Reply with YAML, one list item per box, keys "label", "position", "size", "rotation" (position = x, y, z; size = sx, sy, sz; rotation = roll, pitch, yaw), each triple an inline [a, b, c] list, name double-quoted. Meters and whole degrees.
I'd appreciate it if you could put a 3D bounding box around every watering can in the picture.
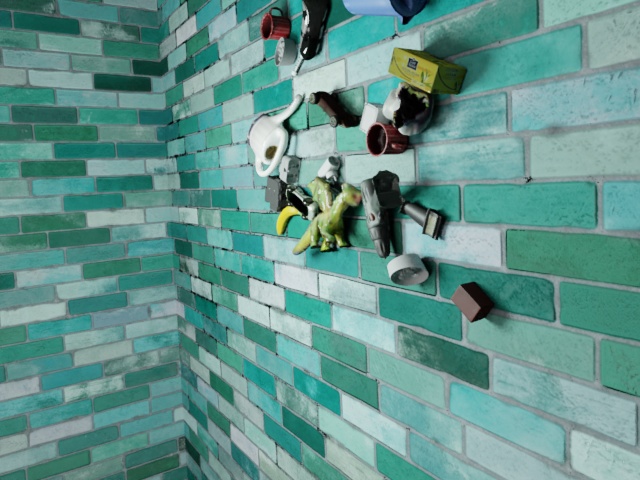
- label: "watering can"
  position: [-0.171, -0.407, 1.922]
  size: [0.228, 0.104, 0.342]
  rotation: [48, 120, 46]

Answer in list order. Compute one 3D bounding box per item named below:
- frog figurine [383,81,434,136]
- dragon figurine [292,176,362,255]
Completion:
- label: "frog figurine"
  position: [0.226, -0.337, 1.329]
  size: [0.160, 0.122, 0.137]
  rotation: [-68, -34, -83]
- label: "dragon figurine"
  position: [0.005, -0.084, 1.679]
  size: [0.407, 0.122, 0.244]
  rotation: [-13, 78, 52]
